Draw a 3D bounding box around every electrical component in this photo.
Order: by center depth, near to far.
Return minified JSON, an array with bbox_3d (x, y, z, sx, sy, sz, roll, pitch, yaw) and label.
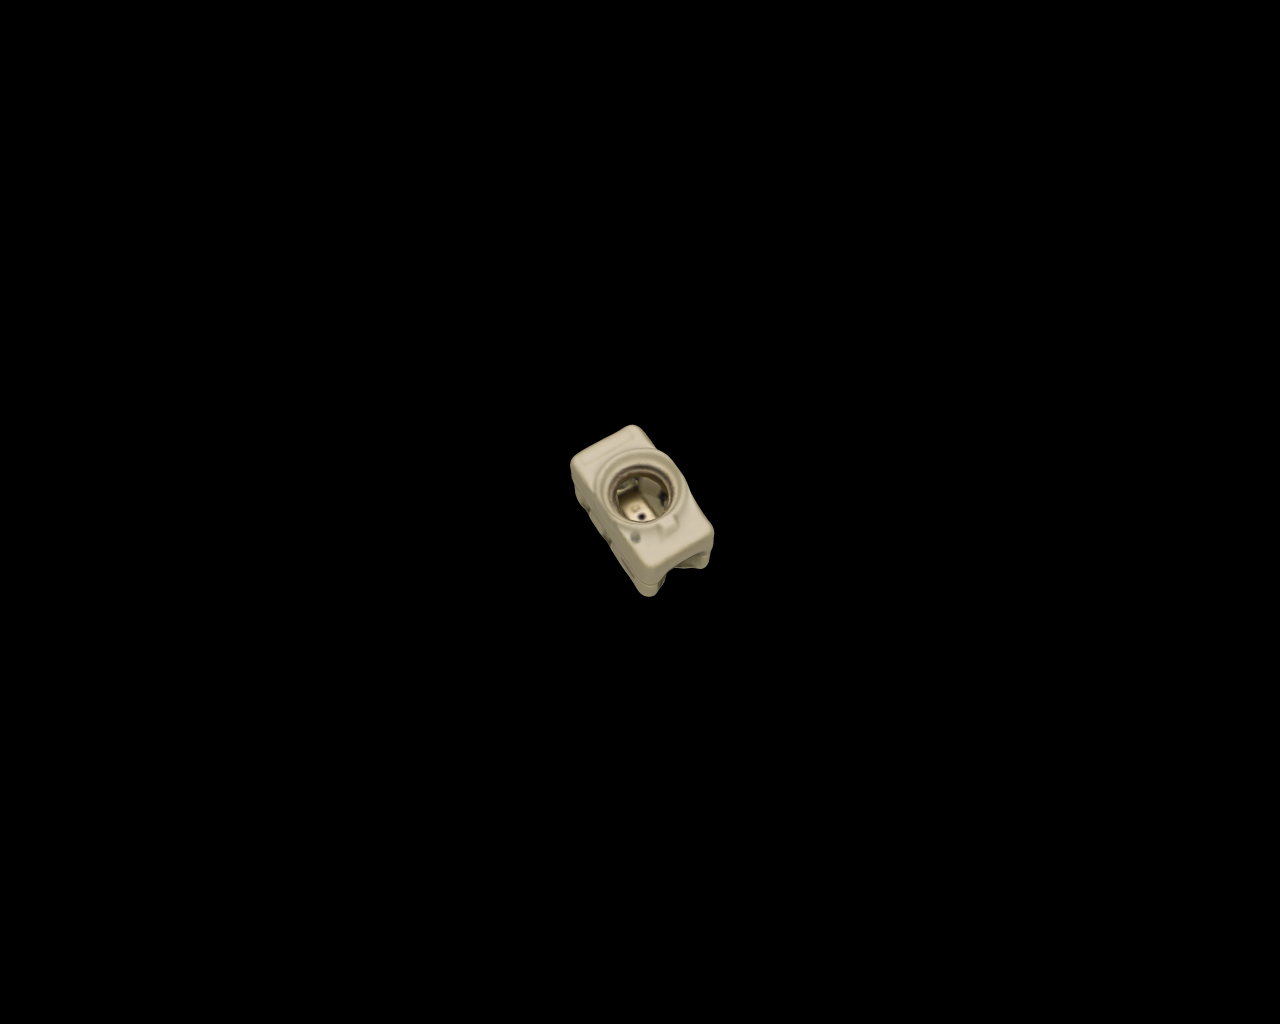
[{"bbox_3d":[0.001,-0.003,0.650,0.050,0.089,0.055,-29,-24,-14],"label":"electrical component"}]
